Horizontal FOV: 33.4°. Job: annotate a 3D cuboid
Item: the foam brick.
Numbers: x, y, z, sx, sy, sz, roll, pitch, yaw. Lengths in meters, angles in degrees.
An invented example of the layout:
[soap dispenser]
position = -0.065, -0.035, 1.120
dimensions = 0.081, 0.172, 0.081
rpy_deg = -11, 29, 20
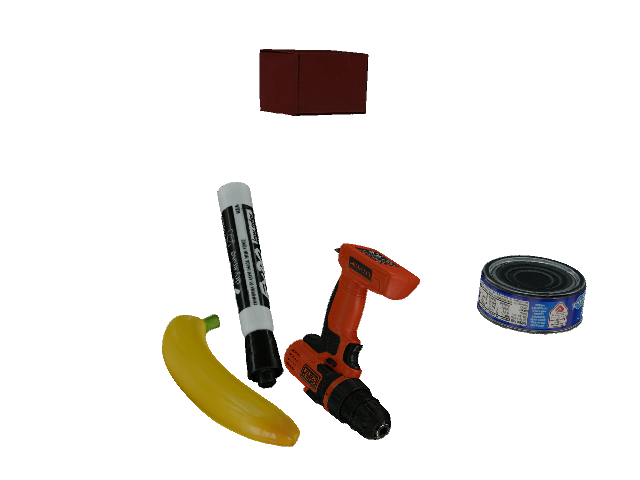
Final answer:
[foam brick]
position = -0.005, -0.131, 0.887
dimensions = 0.078, 0.051, 0.053
rpy_deg = -7, 16, -39

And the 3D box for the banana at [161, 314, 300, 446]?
[banana]
position = -0.083, 0.104, 0.848
dimensions = 0.069, 0.037, 0.198
rpy_deg = -9, 29, -22

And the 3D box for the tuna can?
[tuna can]
position = 0.172, 0.043, 0.870
dimensions = 0.086, 0.034, 0.086
rpy_deg = 2, 22, -1

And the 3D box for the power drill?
[power drill]
position = 0.043, 0.111, 1.217
dimensions = 0.057, 0.188, 0.185
rpy_deg = 12, 16, -42

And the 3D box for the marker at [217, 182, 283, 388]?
[marker]
position = -0.038, 0.023, 0.576
dimensions = 0.020, 0.121, 0.020
rpy_deg = -9, -30, -6
